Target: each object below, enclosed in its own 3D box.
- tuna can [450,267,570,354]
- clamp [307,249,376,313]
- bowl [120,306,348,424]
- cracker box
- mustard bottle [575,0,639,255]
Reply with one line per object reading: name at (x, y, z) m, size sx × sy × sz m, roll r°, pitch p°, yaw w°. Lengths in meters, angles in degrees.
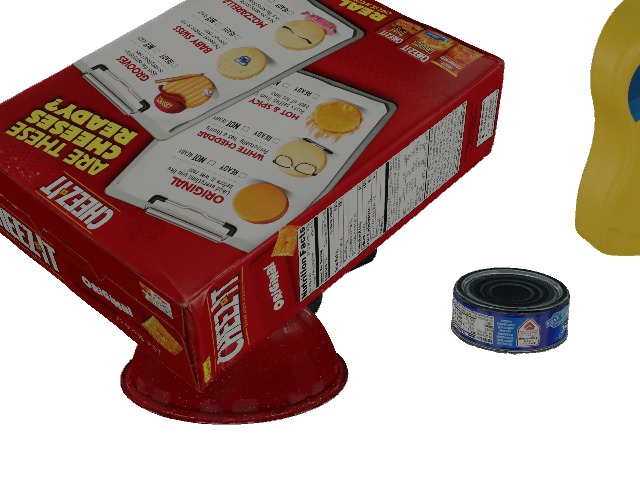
tuna can at (0.140, 0.050, 0.785) m, size 0.086 × 0.034 × 0.086 m, roll 0°, pitch 20°, yaw 0°
clamp at (-0.035, 0.029, 1.030) m, size 0.120 × 0.039 × 0.171 m, roll 21°, pitch 42°, yaw 25°
bowl at (-0.060, 0.070, 0.749) m, size 0.162 × 0.055 × 0.162 m, roll 0°, pitch 16°, yaw 0°
cracker box at (-0.039, -0.047, 0.529) m, size 0.164 × 0.072 × 0.213 m, roll 33°, pitch 56°, yaw 30°
mustard bottle at (0.203, -0.088, 0.619) m, size 0.096 × 0.192 × 0.058 m, roll -10°, pitch 29°, yaw -14°
